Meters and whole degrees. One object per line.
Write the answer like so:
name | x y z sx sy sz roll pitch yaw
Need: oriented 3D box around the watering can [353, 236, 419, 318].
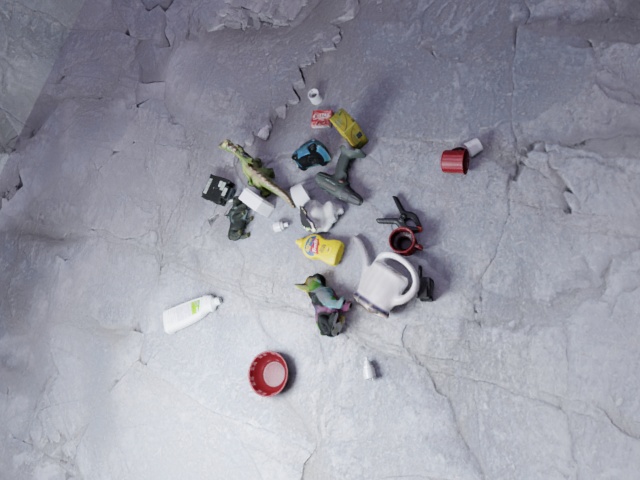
watering can | 0.195 0.132 1.817 0.352 0.103 0.224 33 91 44

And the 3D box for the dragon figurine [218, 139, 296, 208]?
dragon figurine | -0.265 -0.286 2.077 0.415 0.239 0.122 38 86 30

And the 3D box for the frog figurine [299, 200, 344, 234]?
frog figurine | 0.006 -0.100 1.986 0.161 0.120 0.139 -25 63 -26
